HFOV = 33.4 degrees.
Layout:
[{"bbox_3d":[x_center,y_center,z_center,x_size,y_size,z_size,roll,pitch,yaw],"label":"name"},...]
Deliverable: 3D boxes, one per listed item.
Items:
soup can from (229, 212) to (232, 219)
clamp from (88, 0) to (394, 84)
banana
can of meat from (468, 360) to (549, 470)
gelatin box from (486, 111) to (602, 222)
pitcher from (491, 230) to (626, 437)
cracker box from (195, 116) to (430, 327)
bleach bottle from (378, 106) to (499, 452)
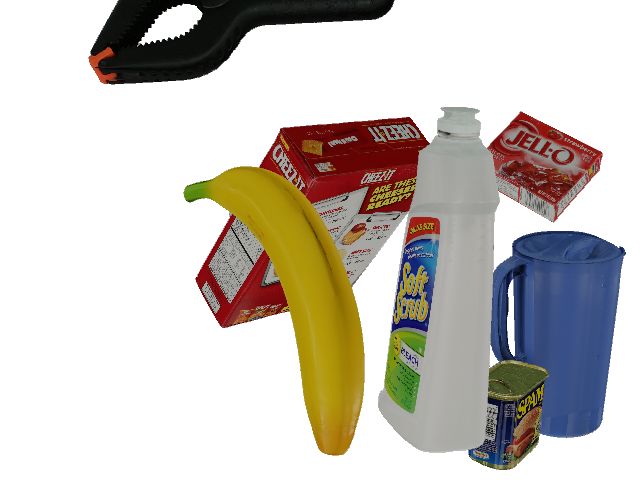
[{"bbox_3d":[-0.075,0.004,1.258,0.068,0.102,0.068,1,24,-1],"label":"soup can"},{"bbox_3d":[-0.064,-0.169,0.752,0.210,0.165,0.036,-40,-20,-8],"label":"clamp"},{"bbox_3d":[-0.015,0.024,0.614,0.037,0.198,0.070,0,-40,-43],"label":"banana"},{"bbox_3d":[0.196,0.183,1.122,0.058,0.084,0.101,12,17,31],"label":"can of meat"},{"bbox_3d":[0.194,-0.068,0.957,0.089,0.073,0.030,34,-24,28],"label":"gelatin box"},{"bbox_3d":[0.291,0.117,1.322,0.149,0.243,0.144,5,18,19],"label":"pitcher"},{"bbox_3d":[-0.006,-0.018,1.017,0.163,0.072,0.214,-11,-34,-40],"label":"cracker box"},{"bbox_3d":[0.092,0.025,0.800,0.068,0.251,0.103,-2,16,-17],"label":"bleach bottle"}]
